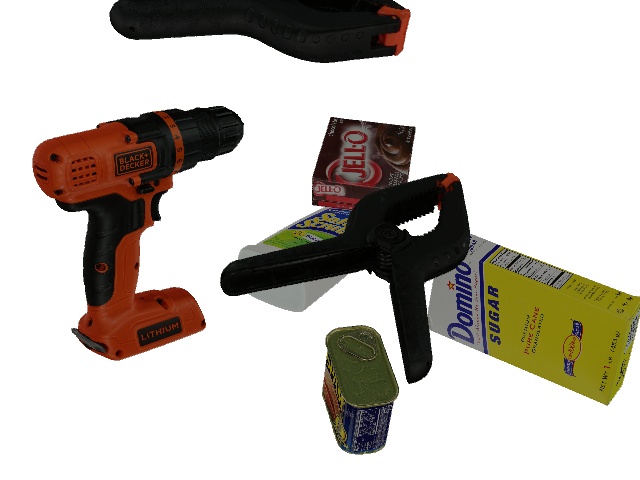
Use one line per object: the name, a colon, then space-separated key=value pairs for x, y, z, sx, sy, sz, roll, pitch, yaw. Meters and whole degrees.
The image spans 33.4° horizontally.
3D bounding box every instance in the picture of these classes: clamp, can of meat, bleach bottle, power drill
clamp: x=0.055 y=0.016 z=0.774 sx=0.165 sy=0.036 sz=0.209 roll=30 pitch=46 yaw=29
can of meat: x=0.037 y=0.151 z=1.068 sx=0.057 sy=0.084 sz=0.102 roll=-6 pitch=44 yaw=-12
bleach bottle: x=0.015 y=-0.005 z=1.298 sx=0.103 sy=0.068 sz=0.250 roll=20 pitch=37 yaw=29
clamp: x=-0.036 y=-0.138 z=0.635 sx=0.171 sy=0.120 sz=0.039 roll=20 pitch=-37 yaw=14
power drill: x=-0.136 y=-0.010 z=0.859 sx=0.184 sy=0.188 sz=0.057 roll=-17 pitch=25 yaw=-37

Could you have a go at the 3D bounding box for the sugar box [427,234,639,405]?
sugar box: x=0.181 y=0.065 z=0.924 sx=0.176 sy=0.093 sz=0.048 roll=20 pitch=33 yaw=25

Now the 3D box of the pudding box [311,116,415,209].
pudding box: x=0.044 y=-0.075 z=1.060 sx=0.090 sy=0.039 sz=0.113 roll=8 pitch=38 yaw=6
